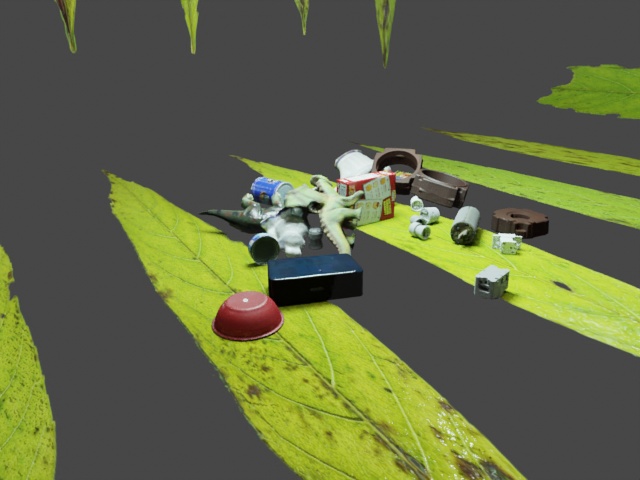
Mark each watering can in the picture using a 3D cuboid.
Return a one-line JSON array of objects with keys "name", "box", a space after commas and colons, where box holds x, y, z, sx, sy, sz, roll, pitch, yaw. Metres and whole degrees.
[{"name": "watering can", "box": [0.144, -0.295, 2.236, 0.350, 0.101, 0.228, -19, 44, -30]}]

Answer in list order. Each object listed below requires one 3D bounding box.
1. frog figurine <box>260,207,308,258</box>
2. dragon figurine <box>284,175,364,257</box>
[{"name": "frog figurine", "box": [-0.093, -0.005, 1.539, 0.138, 0.162, 0.120, -20, -28, -28]}, {"name": "dragon figurine", "box": [0.005, -0.078, 1.545, 0.243, 0.119, 0.420, 17, 36, 0]}]
